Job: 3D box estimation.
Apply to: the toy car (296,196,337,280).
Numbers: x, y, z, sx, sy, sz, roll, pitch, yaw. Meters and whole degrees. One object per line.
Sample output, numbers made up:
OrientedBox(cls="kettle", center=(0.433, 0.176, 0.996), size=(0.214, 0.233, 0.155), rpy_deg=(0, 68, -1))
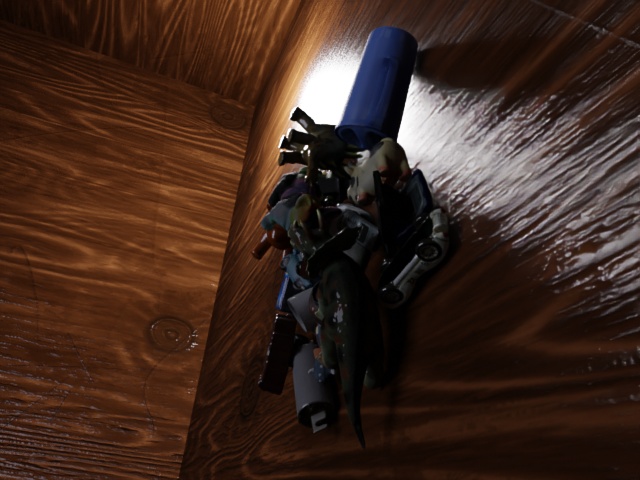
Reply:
OrientedBox(cls="toy car", center=(-0.003, -0.004, 1.221), size=(0.089, 0.053, 0.202), rpy_deg=(-39, 33, 60))

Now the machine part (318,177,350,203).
OrientedBox(cls="machine part", center=(0.018, -0.123, 1.292), size=(0.039, 0.139, 0.084), rpy_deg=(81, -173, -54))

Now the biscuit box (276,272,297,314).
OrientedBox(cls="biscuit box", center=(-0.063, 0.100, 1.462), size=(0.059, 0.063, 0.202), rpy_deg=(177, 109, -73))

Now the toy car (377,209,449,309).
OrientedBox(cls="toy car", center=(0.148, 0.033, 0.856), size=(0.073, 0.056, 0.201), rpy_deg=(-82, 18, -46))

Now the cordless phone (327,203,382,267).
OrientedBox(cls="cordless phone", center=(0.073, 0.015, 1.074), size=(0.184, 0.089, 0.146), rpy_deg=(-136, 63, -66))

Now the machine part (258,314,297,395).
OrientedBox(cls="machine part", center=(-0.095, 0.253, 1.213), size=(0.179, 0.056, 0.179), rpy_deg=(-165, 89, -86))

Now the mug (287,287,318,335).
OrientedBox(cls="mug", center=(0.000, 0.148, 1.166), size=(0.107, 0.109, 0.081), rpy_deg=(-33, 1, -11))

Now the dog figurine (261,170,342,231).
OrientedBox(cls="dog figurine", center=(-0.030, -0.076, 1.140), size=(0.219, 0.108, 0.191), rpy_deg=(-17, 51, 63))

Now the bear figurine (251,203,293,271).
OrientedBox(cls="bear figurine", center=(-0.099, -0.010, 1.346), size=(0.196, 0.120, 0.132), rpy_deg=(120, 174, -77))

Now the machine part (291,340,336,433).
OrientedBox(cls="machine part", center=(-0.017, 0.296, 1.107), size=(0.243, 0.079, 0.079), rpy_deg=(-103, 33, -58))

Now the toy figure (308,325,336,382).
OrientedBox(cls="toy figure", center=(0.021, 0.215, 1.091), size=(0.064, 0.057, 0.154), rpy_deg=(-18, 53, 46))

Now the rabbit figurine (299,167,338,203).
OrientedBox(cls="rabbit figurine", center=(-0.015, -0.080, 1.370), size=(0.159, 0.121, 0.170), rpy_deg=(115, 164, -50))

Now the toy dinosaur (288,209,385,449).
OrientedBox(cls="toy dinosaur", center=(0.045, 0.115, 0.902), size=(0.191, 0.131, 0.405), rpy_deg=(82, 173, -45))

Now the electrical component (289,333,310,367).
OrientedBox(cls="electrical component", center=(-0.063, 0.269, 1.336), size=(0.119, 0.048, 0.074), rpy_deg=(-159, 86, -72))

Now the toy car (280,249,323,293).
OrientedBox(cls="toy car", center=(-0.021, 0.069, 1.293), size=(0.103, 0.109, 0.162), rpy_deg=(-53, 30, 10))

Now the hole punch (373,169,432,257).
OrientedBox(cls="hole punch", center=(0.141, -0.054, 0.935), size=(0.142, 0.092, 0.115), rpy_deg=(-97, 0, -47))

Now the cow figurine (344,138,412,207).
OrientedBox(cls="cow figurine", center=(0.107, -0.132, 1.087), size=(0.195, 0.085, 0.127), rpy_deg=(127, 147, -56))

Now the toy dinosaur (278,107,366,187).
OrientedBox(cls="toy dinosaur", center=(0.007, -0.226, 1.288), size=(0.105, 0.198, 0.472), rpy_deg=(-60, 12, 28))
